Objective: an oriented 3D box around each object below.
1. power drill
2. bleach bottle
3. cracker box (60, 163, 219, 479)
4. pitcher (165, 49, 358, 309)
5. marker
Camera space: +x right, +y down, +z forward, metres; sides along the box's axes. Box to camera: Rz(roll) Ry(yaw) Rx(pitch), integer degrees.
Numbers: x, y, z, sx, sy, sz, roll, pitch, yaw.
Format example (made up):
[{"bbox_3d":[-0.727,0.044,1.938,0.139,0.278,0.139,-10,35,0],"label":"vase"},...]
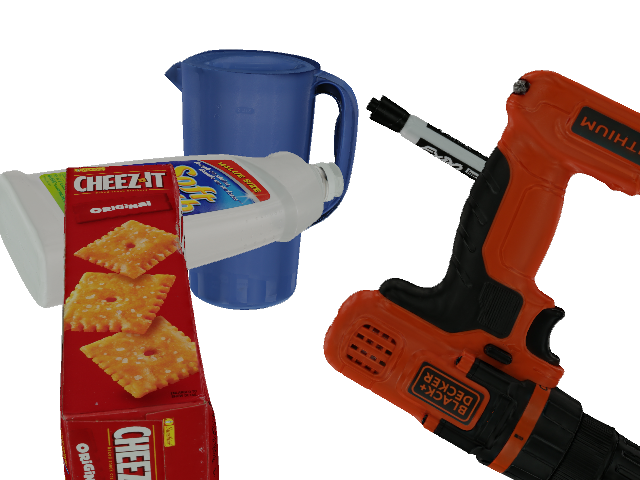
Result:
[{"bbox_3d":[0.118,0.026,0.523,0.184,0.188,0.057,29,7,5],"label":"power drill"},{"bbox_3d":[-0.099,-0.026,0.785,0.250,0.068,0.103,-15,47,-29],"label":"bleach bottle"},{"bbox_3d":[-0.098,0.080,0.579,0.072,0.164,0.214,-4,34,-9],"label":"cracker box"},{"bbox_3d":[-0.061,-0.060,1.037,0.144,0.243,0.149,-10,23,-33],"label":"pitcher"},{"bbox_3d":[0.086,-0.065,0.740,0.121,0.020,0.020,30,-3,-5],"label":"marker"}]
